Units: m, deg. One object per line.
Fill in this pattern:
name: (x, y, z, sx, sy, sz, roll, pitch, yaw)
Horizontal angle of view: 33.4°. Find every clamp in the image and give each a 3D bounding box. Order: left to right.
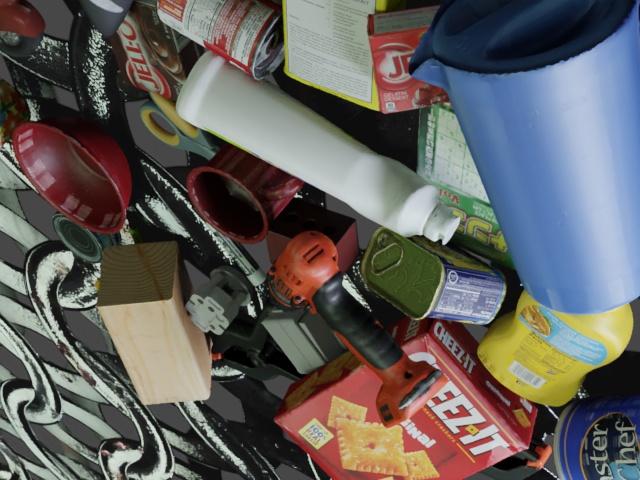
clamp: (-0.057, 0.139, 1.278, 0.164, 0.036, 0.210, 50, 147, -17)
clamp: (0.171, 0.234, 1.163, 0.172, 0.039, 0.120, 10, 135, 37)

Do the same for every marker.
marker: (-0.101, 0.000, 1.173, 0.020, 0.020, 0.121, -14, 120, 51)

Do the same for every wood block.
wood block: (-0.194, 0.103, 1.286, 0.090, 0.091, 0.206, -6, 139, 5)

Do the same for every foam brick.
foam brick: (-0.007, 0.001, 1.051, 0.078, 0.053, 0.051, 19, 142, 26)

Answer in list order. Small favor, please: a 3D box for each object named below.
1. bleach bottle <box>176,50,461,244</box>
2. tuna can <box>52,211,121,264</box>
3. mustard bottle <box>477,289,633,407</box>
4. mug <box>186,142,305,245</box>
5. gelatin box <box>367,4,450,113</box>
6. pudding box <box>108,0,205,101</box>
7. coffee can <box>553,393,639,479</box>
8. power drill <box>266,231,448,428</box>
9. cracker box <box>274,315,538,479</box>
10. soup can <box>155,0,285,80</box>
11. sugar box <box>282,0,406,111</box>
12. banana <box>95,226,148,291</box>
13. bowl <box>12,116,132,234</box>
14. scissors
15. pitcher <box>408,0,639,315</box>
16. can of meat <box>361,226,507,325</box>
bleach bottle: (0.004, -0.071, 0.909, 0.251, 0.068, 0.102, 32, -173, 16)
tuna can: (-0.292, -0.011, 1.332, 0.086, 0.033, 0.086, 26, 145, 20)
mustard bottle: (0.212, 0.073, 0.917, 0.096, 0.058, 0.192, 34, 147, 6)
mug: (-0.057, -0.057, 1.004, 0.117, 0.081, 0.093, -4, 128, 46)
gelatin box: (0.082, -0.134, 0.784, 0.089, 0.030, 0.073, -7, 136, 6)
pudding box: (-0.153, -0.185, 0.984, 0.090, 0.039, 0.113, 21, 142, 27)
coffee can: (0.291, 0.184, 0.930, 0.102, 0.102, 0.141, 50, 145, -16)
power drill: (0.024, 0.084, 0.974, 0.187, 0.057, 0.184, 47, 165, 5)
cracker box: (0.085, 0.179, 1.091, 0.214, 0.072, 0.164, -34, 105, 33)
soup can: (-0.076, -0.187, 0.881, 0.102, 0.068, 0.068, 32, 146, 12)
sugar box: (0.018, -0.189, 0.808, 0.093, 0.048, 0.176, 24, 141, 19)
banana: (-0.236, 0.045, 1.346, 0.069, 0.037, 0.198, 58, 146, 7)
bowl: (-0.267, -0.084, 1.201, 0.162, 0.055, 0.162, 26, 145, 20)
scissors: (-0.114, -0.082, 1.091, 0.096, 0.016, 0.201, -9, 124, 51)
pitcher: (0.178, -0.066, 0.738, 0.149, 0.144, 0.242, 24, 150, 43)
can of meat: (0.100, 0.032, 0.930, 0.083, 0.057, 0.102, 11, -165, -37)
